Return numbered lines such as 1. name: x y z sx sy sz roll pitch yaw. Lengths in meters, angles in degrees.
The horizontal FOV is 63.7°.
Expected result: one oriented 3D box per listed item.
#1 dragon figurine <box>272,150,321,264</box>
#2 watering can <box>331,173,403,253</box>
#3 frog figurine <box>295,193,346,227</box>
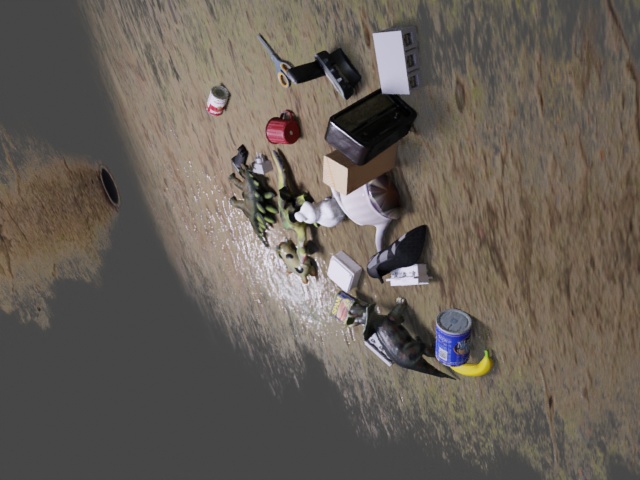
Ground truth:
1. dragon figurine: -0.117 -0.112 1.913 0.414 0.123 0.239 69 155 11
2. watering can: 0.164 -0.085 1.560 0.344 0.106 0.223 53 149 -16
3. frog figurine: 0.005 -0.086 1.703 0.137 0.162 0.121 -6 113 54
